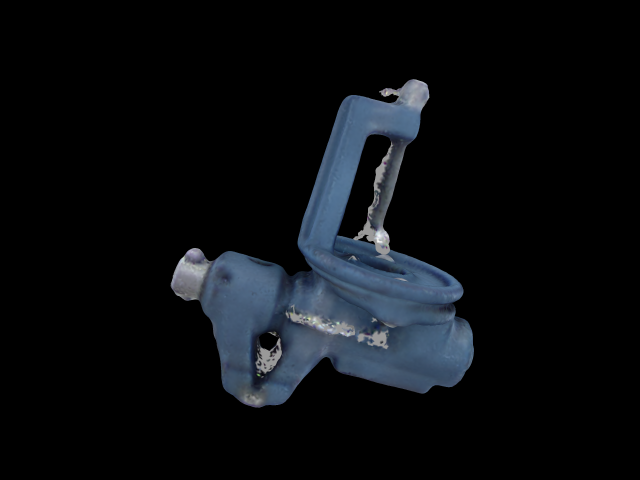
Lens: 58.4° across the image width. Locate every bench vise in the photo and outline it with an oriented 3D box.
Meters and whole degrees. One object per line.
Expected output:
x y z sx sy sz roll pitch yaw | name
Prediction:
0.008 0.004 0.389 0.208 0.220 0.121 -4 12 -20 | bench vise
